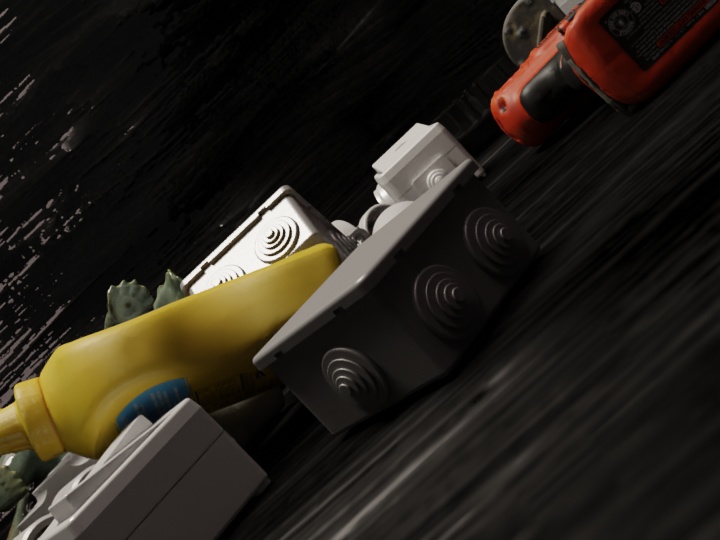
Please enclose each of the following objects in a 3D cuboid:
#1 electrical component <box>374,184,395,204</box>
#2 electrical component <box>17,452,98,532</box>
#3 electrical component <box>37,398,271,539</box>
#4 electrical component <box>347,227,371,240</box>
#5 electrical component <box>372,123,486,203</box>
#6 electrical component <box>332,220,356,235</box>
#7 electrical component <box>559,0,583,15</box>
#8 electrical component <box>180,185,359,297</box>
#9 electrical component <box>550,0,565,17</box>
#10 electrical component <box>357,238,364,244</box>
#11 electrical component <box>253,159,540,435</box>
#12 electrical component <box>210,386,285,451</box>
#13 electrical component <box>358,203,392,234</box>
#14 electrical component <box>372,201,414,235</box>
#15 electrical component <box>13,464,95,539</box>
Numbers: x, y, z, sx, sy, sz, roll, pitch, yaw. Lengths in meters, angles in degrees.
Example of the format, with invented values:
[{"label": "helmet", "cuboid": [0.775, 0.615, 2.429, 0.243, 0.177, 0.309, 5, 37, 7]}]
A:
[{"label": "electrical component", "cuboid": [0.045, -0.070, 0.910, 0.055, 0.045, 0.045, -42, 5, 15]}, {"label": "electrical component", "cuboid": [-0.186, 0.152, 0.785, 0.089, 0.061, 0.150, -44, 5, -1]}, {"label": "electrical component", "cuboid": [-0.092, 0.101, 0.479, 0.096, 0.061, 0.062, -48, 7, -39]}, {"label": "electrical component", "cuboid": [-0.023, 0.003, 0.777, 0.078, 0.058, 0.057, -44, 8, -6]}, {"label": "electrical component", "cuboid": [0.050, -0.075, 0.822, 0.062, 0.061, 0.096, -43, 5, 2]}, {"label": "electrical component", "cuboid": [-0.020, -0.006, 0.849, 0.047, 0.055, 0.055, -42, 4, -27]}, {"label": "electrical component", "cuboid": [0.219, -0.227, 0.757, 0.089, 0.061, 0.150, -47, 6, -34]}, {"label": "electrical component", "cuboid": [-0.041, 0.013, 0.634, 0.100, 0.100, 0.048, -43, 45, 6]}, {"label": "electrical component", "cuboid": [0.218, -0.249, 0.888, 0.121, 0.079, 0.063, -42, 35, 17]}, {"label": "electrical component", "cuboid": [0.000, 0.000, 0.702, 0.062, 0.048, 0.048, -34, 7, 10]}, {"label": "electrical component", "cuboid": [0.016, 0.013, 0.434, 0.100, 0.048, 0.099, -37, 8, 49]}, {"label": "electrical component", "cuboid": [-0.071, 0.081, 0.613, 0.046, 0.040, 0.040, -41, 3, -37]}, {"label": "electrical component", "cuboid": [0.013, -0.023, 0.811, 0.040, 0.040, 0.046, -46, 1, -30]}, {"label": "electrical component", "cuboid": [0.025, -0.008, 0.587, 0.044, 0.044, 0.065, -42, 10, 19]}, {"label": "electrical component", "cuboid": [-0.191, 0.180, 0.649, 0.074, 0.052, 0.138, -38, 7, 47]}]
